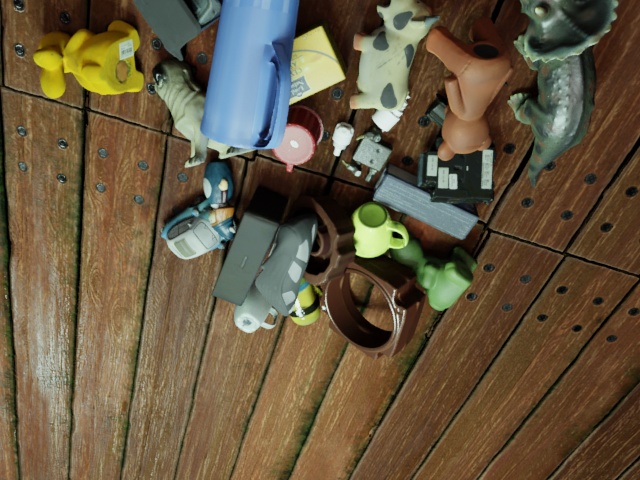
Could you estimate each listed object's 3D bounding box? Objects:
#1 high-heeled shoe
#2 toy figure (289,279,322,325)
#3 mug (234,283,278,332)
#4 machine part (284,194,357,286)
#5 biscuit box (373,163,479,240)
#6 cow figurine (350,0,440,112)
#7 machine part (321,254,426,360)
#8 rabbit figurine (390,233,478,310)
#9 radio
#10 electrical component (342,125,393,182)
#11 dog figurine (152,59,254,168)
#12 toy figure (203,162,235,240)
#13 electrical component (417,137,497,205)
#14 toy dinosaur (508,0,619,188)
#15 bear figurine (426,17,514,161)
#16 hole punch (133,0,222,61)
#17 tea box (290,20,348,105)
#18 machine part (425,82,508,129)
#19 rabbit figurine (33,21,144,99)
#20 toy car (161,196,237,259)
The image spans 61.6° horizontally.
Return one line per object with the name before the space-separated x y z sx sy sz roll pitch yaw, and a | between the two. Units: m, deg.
high-heeled shoe | -0.053 0.050 1.060 0.086 0.145 0.248 35 157 22
toy figure | -0.054 0.104 1.168 0.082 0.089 0.179 -6 124 19
mug | -0.145 0.162 1.206 0.081 0.107 0.109 -35 110 27
machine part | -0.002 -0.003 1.056 0.180 0.056 0.179 21 118 45
biscuit box | 0.205 -0.073 1.037 0.203 0.059 0.062 25 121 -8
cow figurine | 0.121 -0.308 0.878 0.127 0.085 0.194 10 114 11
machine part | 0.103 0.129 1.109 0.201 0.087 0.201 32 130 29
rabbit figurine | 0.214 0.056 1.108 0.170 0.121 0.159 36 129 6
radio | -0.142 0.011 1.093 0.073 0.131 0.229 24 123 -8
electrical component | 0.090 -0.160 1.004 0.078 0.045 0.102 31 122 -11
dog figurine | -0.198 -0.241 0.972 0.172 0.121 0.190 -18 100 -29
toy figure | -0.196 -0.075 1.058 0.058 0.064 0.154 -4 91 3
electrical component | 0.245 -0.124 0.969 0.134 0.058 0.115 6 82 4
toy dinosaur | 0.372 -0.228 0.838 0.131 0.192 0.404 -8 120 14
bear figurine | 0.236 -0.234 0.870 0.120 0.132 0.195 -18 148 -12
hole punch | -0.232 -0.388 0.888 0.116 0.092 0.142 -6 130 46
tea box | -0.048 -0.293 0.924 0.170 0.068 0.098 -22 116 19
machine part | 0.255 -0.244 0.934 0.084 0.039 0.139 43 120 -12
rabbit figurine | -0.418 -0.307 0.931 0.173 0.162 0.121 22 137 14
toy car | -0.262 -0.013 1.113 0.162 0.103 0.109 -24 116 18
